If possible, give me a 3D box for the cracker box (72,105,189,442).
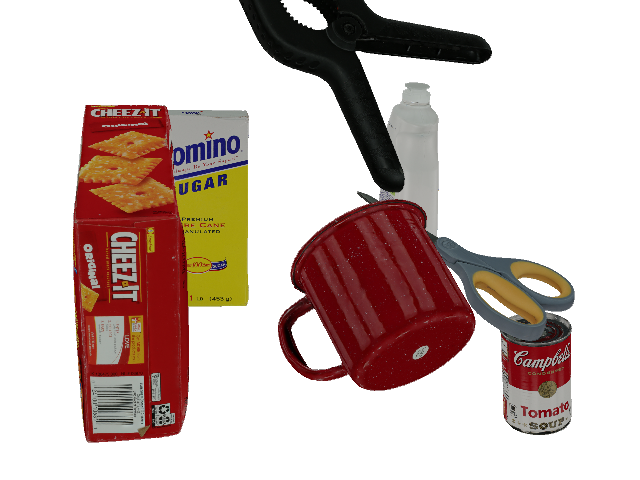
[{"bbox_3d":[-0.133,0.013,0.757,0.072,0.164,0.214,-2,26,-9],"label":"cracker box"}]

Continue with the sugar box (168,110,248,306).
[{"bbox_3d":[-0.111,-0.029,0.971,0.093,0.176,0.048,-1,15,-5],"label":"sugar box"}]

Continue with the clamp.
[{"bbox_3d":[0.016,-0.141,0.800,0.210,0.164,0.036,31,-30,-6],"label":"clamp"}]

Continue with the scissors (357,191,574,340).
[{"bbox_3d":[0.119,0.009,0.839,0.096,0.016,0.202,-10,39,-29],"label":"scissors"}]

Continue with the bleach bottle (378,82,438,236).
[{"bbox_3d":[0.102,-0.053,1.220,0.068,0.251,0.103,-3,23,-15],"label":"bleach bottle"}]

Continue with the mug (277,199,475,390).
[{"bbox_3d":[0.029,0.042,0.639,0.117,0.081,0.093,-29,-29,2],"label":"mug"}]

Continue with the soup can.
[{"bbox_3d":[0.212,0.130,1.048,0.068,0.102,0.068,-5,22,2],"label":"soup can"}]
